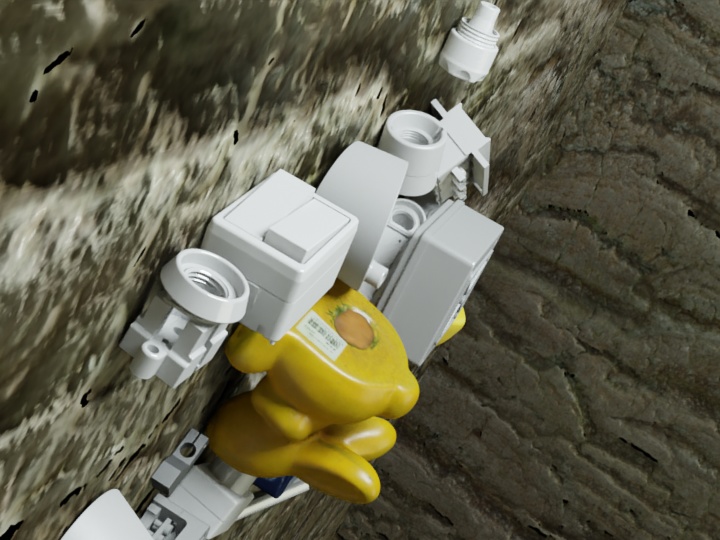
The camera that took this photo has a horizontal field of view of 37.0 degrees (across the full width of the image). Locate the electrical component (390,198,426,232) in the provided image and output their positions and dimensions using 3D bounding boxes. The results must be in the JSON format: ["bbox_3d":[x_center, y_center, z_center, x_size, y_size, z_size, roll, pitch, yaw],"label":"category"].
[{"bbox_3d":[0.036,-0.038,1.044,0.066,0.048,0.055,-54,177,-35],"label":"electrical component"}]

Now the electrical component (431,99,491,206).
[{"bbox_3d":[0.086,-0.107,1.029,0.063,0.078,0.121,-38,170,0],"label":"electrical component"}]

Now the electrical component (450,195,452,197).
[{"bbox_3d":[0.095,-0.114,1.137,0.078,0.040,0.040,-60,171,-1],"label":"electrical component"}]

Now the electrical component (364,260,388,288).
[{"bbox_3d":[-0.008,-0.008,0.839,0.048,0.062,0.048,-57,171,-15],"label":"electrical component"}]

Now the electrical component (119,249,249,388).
[{"bbox_3d":[-0.089,0.023,0.560,0.055,0.048,0.066,-56,173,25],"label":"electrical component"}]

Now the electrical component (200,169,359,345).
[{"bbox_3d":[-0.045,-0.014,0.622,0.096,0.062,0.061,-46,164,-56],"label":"electrical component"}]

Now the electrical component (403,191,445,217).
[{"bbox_3d":[0.078,-0.034,1.121,0.048,0.100,0.099,-45,168,-12],"label":"electrical component"}]

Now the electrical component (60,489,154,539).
[{"bbox_3d":[-0.170,0.196,0.679,0.099,0.064,0.099,-43,167,-12],"label":"electrical component"}]

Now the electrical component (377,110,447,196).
[{"bbox_3d":[0.040,-0.094,0.859,0.055,0.055,0.047,-51,163,-45],"label":"electrical component"}]

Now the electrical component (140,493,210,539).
[{"bbox_3d":[-0.151,0.225,0.822,0.050,0.056,0.089,-49,166,-49],"label":"electrical component"}]

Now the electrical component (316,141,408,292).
[{"bbox_3d":[0.000,-0.040,0.774,0.099,0.064,0.099,-57,171,-15],"label":"electrical component"}]

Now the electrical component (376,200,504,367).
[{"bbox_3d":[0.063,0.009,0.894,0.108,0.056,0.109,-64,170,26],"label":"electrical component"}]

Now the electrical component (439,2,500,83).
[{"bbox_3d":[0.095,-0.189,0.887,0.062,0.043,0.043,-66,169,26],"label":"electrical component"}]

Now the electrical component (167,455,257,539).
[{"bbox_3d":[-0.110,0.171,0.875,0.076,0.047,0.065,-51,171,-2],"label":"electrical component"}]

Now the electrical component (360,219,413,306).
[{"bbox_3d":[0.000,0.000,0.913,0.096,0.062,0.061,-59,171,-3],"label":"electrical component"}]
